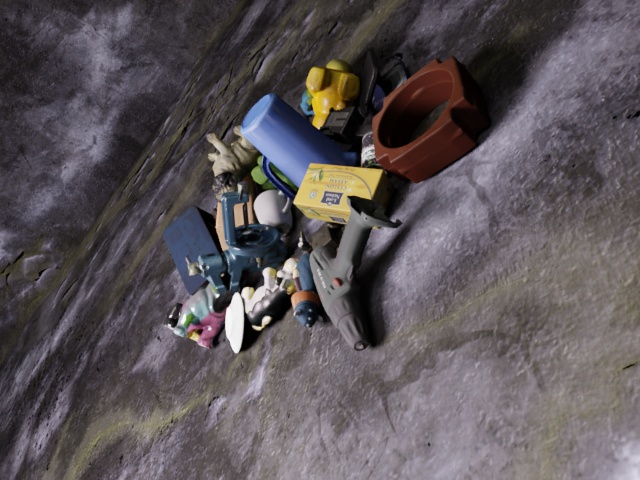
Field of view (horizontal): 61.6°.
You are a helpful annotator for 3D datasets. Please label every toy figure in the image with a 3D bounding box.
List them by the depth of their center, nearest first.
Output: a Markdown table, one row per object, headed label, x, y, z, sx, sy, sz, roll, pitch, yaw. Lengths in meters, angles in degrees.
| label | x | y | z | sx | sy | sz | roll | pitch | yaw |
| --- | --- | --- | --- | --- | --- | --- | --- | --- | --- |
| toy figure | -0.022 | 0.100 | 1.021 | 0.064 | 0.057 | 0.154 | 3 | 55 | 4 |
| toy figure | 0.012 | -0.386 | 1.390 | 0.180 | 0.089 | 0.082 | -33 | 46 | 29 |

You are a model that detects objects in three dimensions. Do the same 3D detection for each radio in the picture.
| label | x | y | z | sx | sy | sz | roll | pitch | yaw |
| --- | --- | --- | --- | --- | --- | --- | --- | --- | --- |
| radio | -0.312 | 0.029 | 1.398 | 0.131 | 0.073 | 0.230 | -41 | 58 | 13 |

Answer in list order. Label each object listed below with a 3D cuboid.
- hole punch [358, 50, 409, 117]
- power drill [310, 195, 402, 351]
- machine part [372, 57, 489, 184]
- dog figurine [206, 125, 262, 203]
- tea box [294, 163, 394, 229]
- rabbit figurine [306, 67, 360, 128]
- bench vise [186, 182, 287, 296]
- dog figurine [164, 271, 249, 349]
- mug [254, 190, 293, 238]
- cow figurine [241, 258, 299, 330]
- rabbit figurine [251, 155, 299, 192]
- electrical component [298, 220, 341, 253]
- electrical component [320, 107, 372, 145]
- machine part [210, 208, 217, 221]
| label | x | y | z | sx | sy | sz | roll | pitch | yaw |
| --- | --- | --- | --- | --- | --- | --- | --- | --- | --- |
| hole punch | 0.139 | -0.344 | 1.200 | 0.142 | 0.092 | 0.115 | -97 | 20 | -44 |
| power drill | 0.063 | 0.042 | 0.910 | 0.232 | 0.086 | 0.207 | -125 | 46 | -55 |
| machine part | 0.197 | -0.217 | 0.984 | 0.201 | 0.087 | 0.201 | -35 | 37 | 33 |
| dog figurine | -0.198 | -0.180 | 1.368 | 0.172 | 0.121 | 0.191 | -19 | 59 | -7 |
| tea box | 0.046 | -0.087 | 1.040 | 0.170 | 0.068 | 0.098 | 9 | 68 | 32 |
| rabbit figurine | 0.017 | -0.322 | 1.290 | 0.162 | 0.122 | 0.173 | -111 | 28 | -72 |
| bench vise | -0.180 | -0.007 | 1.144 | 0.129 | 0.224 | 0.240 | -114 | 21 | -59 |
| dog figurine | -0.262 | 0.139 | 1.283 | 0.192 | 0.108 | 0.219 | 7 | 63 | 59 |
| mug | -0.097 | -0.062 | 1.263 | 0.109 | 0.080 | 0.107 | -44 | 44 | 23 |
| cow figurine | -0.090 | 0.110 | 1.100 | 0.167 | 0.068 | 0.098 | -41 | 40 | 30 |
| rabbit figurine | -0.119 | -0.181 | 1.364 | 0.170 | 0.121 | 0.159 | -25 | 49 | 63 |
| electrical component | -0.001 | -0.004 | 1.102 | 0.102 | 0.045 | 0.078 | -40 | 33 | 24 |
| electrical component | 0.061 | -0.246 | 1.166 | 0.119 | 0.047 | 0.075 | 17 | 74 | 45 |
| machine part | -0.312 | 0.000 | 1.498 | 0.243 | 0.079 | 0.079 | -54 | 31 | 6 |
